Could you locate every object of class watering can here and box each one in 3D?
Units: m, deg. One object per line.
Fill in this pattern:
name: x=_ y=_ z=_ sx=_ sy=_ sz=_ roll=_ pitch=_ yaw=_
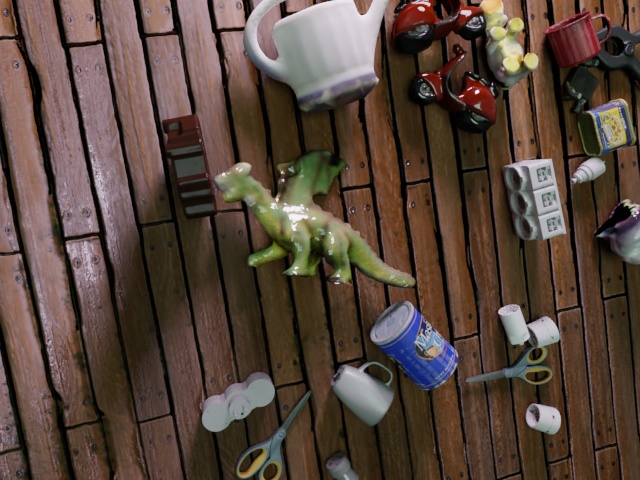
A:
watering can: x=0.044 y=-0.358 z=0.909 sx=0.348 sy=0.104 sz=0.223 roll=-21 pitch=100 yaw=-7

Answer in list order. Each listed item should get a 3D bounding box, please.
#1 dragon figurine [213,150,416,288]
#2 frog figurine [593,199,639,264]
dragon figurine: x=0.003 y=-0.047 z=0.935 sx=0.409 sy=0.122 sz=0.244 roll=8 pitch=84 yaw=-23
frog figurine: x=0.690 y=0.001 z=1.090 sx=0.159 sy=0.121 sz=0.139 roll=41 pitch=65 yaw=-2
